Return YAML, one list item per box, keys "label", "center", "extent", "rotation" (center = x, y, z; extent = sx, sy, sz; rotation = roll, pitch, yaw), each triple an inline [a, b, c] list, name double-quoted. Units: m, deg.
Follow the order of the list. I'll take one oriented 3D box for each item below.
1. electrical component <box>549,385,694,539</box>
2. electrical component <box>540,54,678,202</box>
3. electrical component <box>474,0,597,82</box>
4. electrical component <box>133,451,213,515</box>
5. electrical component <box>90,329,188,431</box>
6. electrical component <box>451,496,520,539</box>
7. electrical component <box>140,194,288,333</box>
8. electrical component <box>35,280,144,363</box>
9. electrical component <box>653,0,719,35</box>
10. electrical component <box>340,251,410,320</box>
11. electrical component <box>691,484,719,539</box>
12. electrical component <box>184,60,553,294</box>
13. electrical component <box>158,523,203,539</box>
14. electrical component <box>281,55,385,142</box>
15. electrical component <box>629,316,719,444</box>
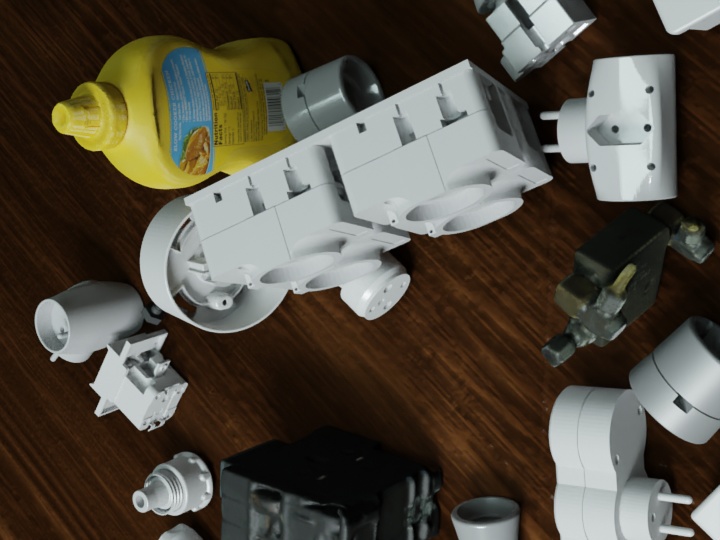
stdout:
- label: "electrical component"
  center: [0.156, 0.137, 0.619]
  extent: [0.074, 0.052, 0.138]
  rotation: [0, 98, 37]
- label: "electrical component"
  center: [0.137, -0.078, 0.600]
  extent: [0.079, 0.043, 0.077]
  rotation: [3, 100, 37]
- label: "electrical component"
  center: [0.097, -0.150, 0.617]
  extent: [0.066, 0.048, 0.055]
  rotation: [-40, 82, 35]
- label: "electrical component"
  center: [-0.151, 0.174, 0.853]
  extent: [0.048, 0.062, 0.048]
  rotation: [8, 103, 36]
- label: "electrical component"
  center: [-0.177, 0.092, 0.871]
  extent: [0.064, 0.042, 0.081]
  rotation: [42, 122, 22]
- label: "electrical component"
  center: [0.084, 0.184, 0.691]
  extent: [0.044, 0.044, 0.065]
  rotation: [0, 103, 37]
- label: "electrical component"
  center: [-0.103, -0.007, 0.764]
  extent: [0.064, 0.099, 0.099]
  rotation: [12, 105, 42]
- label: "electrical component"
  center: [-0.228, 0.049, 0.879]
  extent: [0.079, 0.077, 0.044]
  rotation: [-47, 70, 33]
- label: "electrical component"
  center: [0.186, -0.177, 0.541]
  extent: [0.100, 0.048, 0.099]
  rotation: [-27, 82, 38]
- label: "electrical component"
  center: [0.000, 0.000, 0.717]
  extent: [0.055, 0.045, 0.045]
  rotation: [44, 122, 22]
- label: "electrical component"
  center: [0.214, 0.120, 0.558]
  extent: [0.047, 0.076, 0.083]
  rotation: [46, 122, 22]
- label: "electrical component"
  center: [0.008, -0.044, 0.632]
  extent: [0.186, 0.105, 0.060]
  rotation: [-23, 76, 22]
- label: "electrical component"
  center: [-0.136, 0.238, 0.866]
  extent: [0.062, 0.043, 0.043]
  rotation: [38, 119, 24]
- label: "electrical component"
  center: [-0.016, -0.109, 0.704]
  extent: [0.047, 0.055, 0.055]
  rotation: [-20, 86, 34]
- label: "electrical component"
  center: [0.183, 0.058, 0.584]
  extent: [0.055, 0.055, 0.047]
  rotation: [48, 119, 20]
